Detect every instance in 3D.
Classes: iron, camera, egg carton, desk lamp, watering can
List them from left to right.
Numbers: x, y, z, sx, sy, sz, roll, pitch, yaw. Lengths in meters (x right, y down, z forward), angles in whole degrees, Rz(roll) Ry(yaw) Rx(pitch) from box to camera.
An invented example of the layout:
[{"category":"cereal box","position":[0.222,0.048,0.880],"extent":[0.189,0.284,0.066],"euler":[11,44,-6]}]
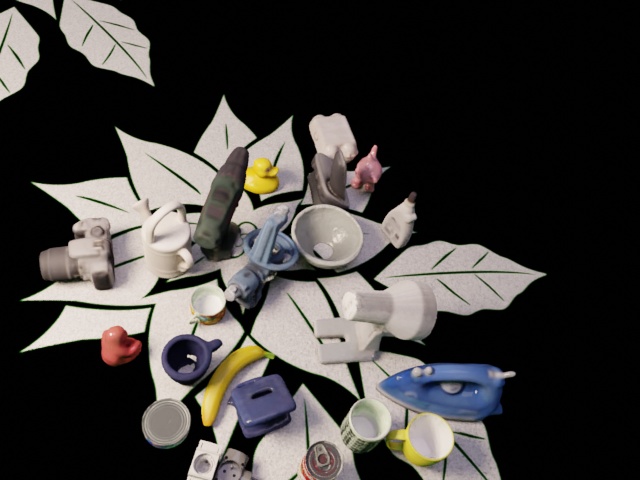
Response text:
[{"category":"camera","position":[-0.496,0.026,1.172],"extent":[0.137,0.101,0.143],"euler":[-7,59,-16]},{"category":"watering can","position":[-0.322,-0.014,1.179],"extent":[0.172,0.194,0.101],"euler":[25,55,5]},{"category":"egg carton","position":[0.033,-0.267,1.501],"extent":[0.107,0.069,0.150],"euler":[-10,60,-18]},{"category":"desk lamp","position":[0.107,0.163,1.145],"extent":[0.203,0.213,0.118],"euler":[-3,57,-14]},{"category":"iron","position":[0.253,0.283,1.142],"extent":[0.258,0.141,0.118],"euler":[6,56,-9]}]

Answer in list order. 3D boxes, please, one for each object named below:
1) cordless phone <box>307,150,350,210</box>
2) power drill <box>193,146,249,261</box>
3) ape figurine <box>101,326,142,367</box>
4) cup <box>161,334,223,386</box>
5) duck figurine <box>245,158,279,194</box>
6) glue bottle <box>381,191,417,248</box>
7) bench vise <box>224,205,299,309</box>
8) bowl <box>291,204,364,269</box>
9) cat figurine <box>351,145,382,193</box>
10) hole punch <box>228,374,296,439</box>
[{"category":"cordless phone","position":[0.033,-0.168,1.366],"extent":[0.094,0.185,0.147],"euler":[-8,59,-17]},{"category":"power drill","position":[-0.207,-0.059,1.226],"extent":[0.075,0.208,0.230],"euler":[16,55,-1]},{"category":"ape figurine","position":[-0.384,0.194,1.090],"extent":[0.077,0.092,0.076],"euler":[38,57,13]},{"category":"cup","position":[-0.242,0.232,1.094],"extent":[0.118,0.095,0.091],"euler":[-24,65,-25]},{"category":"duck figurine","position":[-0.146,-0.165,1.384],"extent":[0.104,0.086,0.077],"euler":[10,55,-5]},{"category":"glue bottle","position":[0.195,-0.055,1.334],"extent":[0.037,0.173,0.078],"euler":[-23,64,-25]},{"category":"bench vise","position":[-0.110,0.038,1.176],"extent":[0.121,0.220,0.207],"euler":[18,55,0]},{"category":"bowl","position":[0.012,0.005,1.314],"extent":[0.167,0.075,0.167],"euler":[6,56,-9]},{"category":"cat figurine","position":[0.125,-0.181,1.436],"extent":[0.067,0.118,0.128],"euler":[17,55,0]},{"category":"hole punch","position":[-0.110,0.305,1.077],"extent":[0.109,0.091,0.101],"euler":[-15,61,-21]}]
